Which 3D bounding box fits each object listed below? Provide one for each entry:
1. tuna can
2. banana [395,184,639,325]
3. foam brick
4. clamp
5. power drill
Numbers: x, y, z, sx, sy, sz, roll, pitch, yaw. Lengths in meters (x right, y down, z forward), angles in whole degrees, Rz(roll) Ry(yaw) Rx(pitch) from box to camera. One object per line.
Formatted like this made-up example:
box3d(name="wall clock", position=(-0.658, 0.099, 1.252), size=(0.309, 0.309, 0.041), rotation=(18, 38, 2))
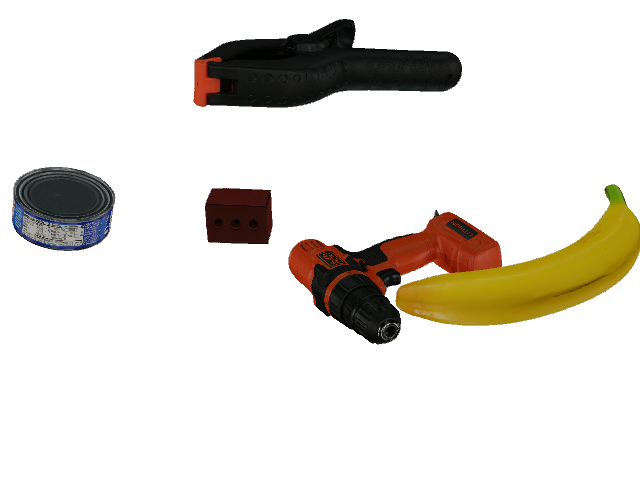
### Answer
box3d(name="tuna can", position=(-0.222, -0.027, 0.923), size=(0.086, 0.034, 0.086), rotation=(10, 32, -7))
box3d(name="banana", position=(0.146, 0.020, 0.704), size=(0.197, 0.037, 0.070), rotation=(-22, 35, -24))
box3d(name="foam brick", position=(-0.101, -0.031, 1.319), size=(0.078, 0.053, 0.051), rotation=(1, 28, 5))
box3d(name="clamp", position=(-0.010, -0.114, 0.679), size=(0.171, 0.039, 0.120), rotation=(-8, 21, -29))
box3d(name="power drill", position=(0.083, 0.033, 1.056), size=(0.187, 0.057, 0.185), rotation=(-13, 29, -23))
